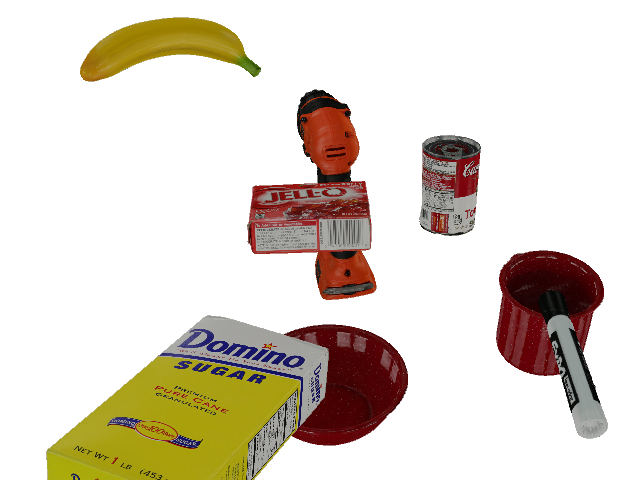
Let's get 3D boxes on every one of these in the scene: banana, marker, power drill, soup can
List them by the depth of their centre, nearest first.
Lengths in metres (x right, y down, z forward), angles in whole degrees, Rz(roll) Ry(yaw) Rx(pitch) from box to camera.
[{"bbox_3d":[0.160,0.075,0.685,0.020,0.020,0.121,0,39,-3],"label":"marker"},{"bbox_3d":[0.011,-0.049,1.062,0.057,0.187,0.184,-9,21,-1],"label":"power drill"},{"bbox_3d":[-0.154,-0.194,1.074,0.197,0.070,0.037,-9,-38,-32],"label":"banana"},{"bbox_3d":[0.152,-0.065,1.260,0.068,0.102,0.068,0,26,0],"label":"soup can"}]

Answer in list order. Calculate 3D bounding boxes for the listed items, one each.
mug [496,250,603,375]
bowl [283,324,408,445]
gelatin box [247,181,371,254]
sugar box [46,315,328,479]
[{"bbox_3d":[0.202,0.062,0.987,0.093,0.081,0.117,-12,41,-15],"label":"mug"},{"bbox_3d":[0.009,0.157,1.089,0.162,0.055,0.162,-2,35,1],"label":"bowl"},{"bbox_3d":[-0.008,-0.018,0.793,0.089,0.030,0.073,-2,23,1],"label":"gelatin box"},{"bbox_3d":[-0.072,0.107,0.635,0.093,0.048,0.176,14,30,20],"label":"sugar box"}]
